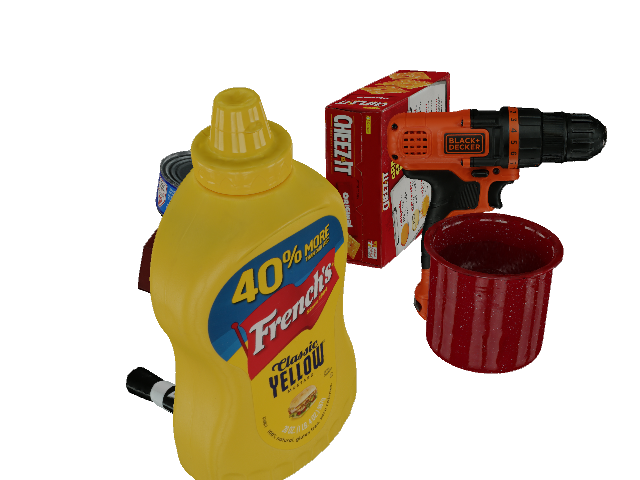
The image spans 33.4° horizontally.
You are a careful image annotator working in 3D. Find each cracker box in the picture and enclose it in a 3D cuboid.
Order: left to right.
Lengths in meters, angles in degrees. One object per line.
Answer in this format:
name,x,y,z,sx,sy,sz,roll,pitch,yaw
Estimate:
cracker box,0.075,-0.084,1.141,0.072,0.164,0.213,7,21,24

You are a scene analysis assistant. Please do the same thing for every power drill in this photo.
power drill,0.150,-0.023,0.925,0.184,0.188,0.057,1,14,9

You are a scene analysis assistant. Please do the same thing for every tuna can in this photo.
tuna can,-0.081,-0.036,0.811,0.086,0.034,0.086,10,25,-5

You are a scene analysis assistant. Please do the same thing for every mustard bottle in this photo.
mustard bottle,-0.028,0.021,0.470,0.096,0.192,0.058,-31,44,-32

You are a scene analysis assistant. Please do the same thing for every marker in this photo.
marker,-0.080,0.105,0.668,0.121,0.020,0.020,18,11,39

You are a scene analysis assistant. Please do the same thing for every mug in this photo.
mug,0.112,0.032,0.742,0.093,0.081,0.117,-6,29,-13

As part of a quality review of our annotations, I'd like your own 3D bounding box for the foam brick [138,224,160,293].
foam brick,-0.125,0.025,1.002,0.078,0.051,0.053,20,34,8
